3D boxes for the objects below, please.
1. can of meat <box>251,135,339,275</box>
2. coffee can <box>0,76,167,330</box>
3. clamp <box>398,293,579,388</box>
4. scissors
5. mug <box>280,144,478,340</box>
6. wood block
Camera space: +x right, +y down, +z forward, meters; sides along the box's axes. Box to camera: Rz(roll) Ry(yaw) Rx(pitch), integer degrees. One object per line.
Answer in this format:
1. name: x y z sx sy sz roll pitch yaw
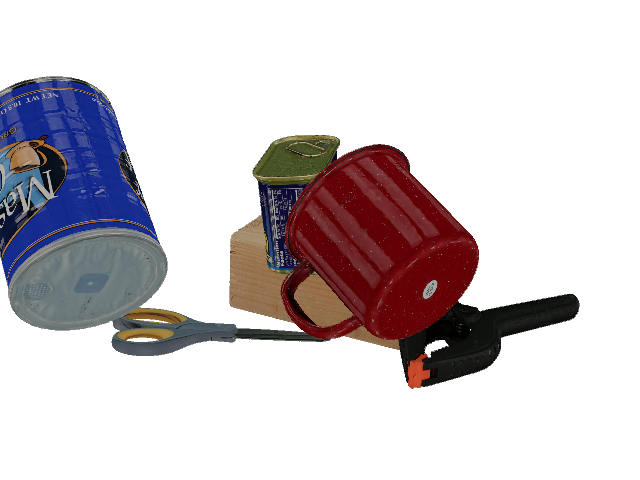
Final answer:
1. can of meat: -0.015 -0.029 0.851 0.057 0.084 0.102 -1 23 11
2. coffee can: -0.172 -0.025 0.721 0.102 0.140 0.103 -17 -32 -11
3. clamp: 0.127 0.075 1.009 0.165 0.036 0.209 19 32 33
4. scissors: -0.099 0.089 0.963 0.202 0.016 0.096 8 19 12
5. mug: 0.030 0.012 0.630 0.117 0.082 0.093 -38 -33 -4
6. wood block: 0.011 0.042 1.175 0.206 0.091 0.090 13 25 22
